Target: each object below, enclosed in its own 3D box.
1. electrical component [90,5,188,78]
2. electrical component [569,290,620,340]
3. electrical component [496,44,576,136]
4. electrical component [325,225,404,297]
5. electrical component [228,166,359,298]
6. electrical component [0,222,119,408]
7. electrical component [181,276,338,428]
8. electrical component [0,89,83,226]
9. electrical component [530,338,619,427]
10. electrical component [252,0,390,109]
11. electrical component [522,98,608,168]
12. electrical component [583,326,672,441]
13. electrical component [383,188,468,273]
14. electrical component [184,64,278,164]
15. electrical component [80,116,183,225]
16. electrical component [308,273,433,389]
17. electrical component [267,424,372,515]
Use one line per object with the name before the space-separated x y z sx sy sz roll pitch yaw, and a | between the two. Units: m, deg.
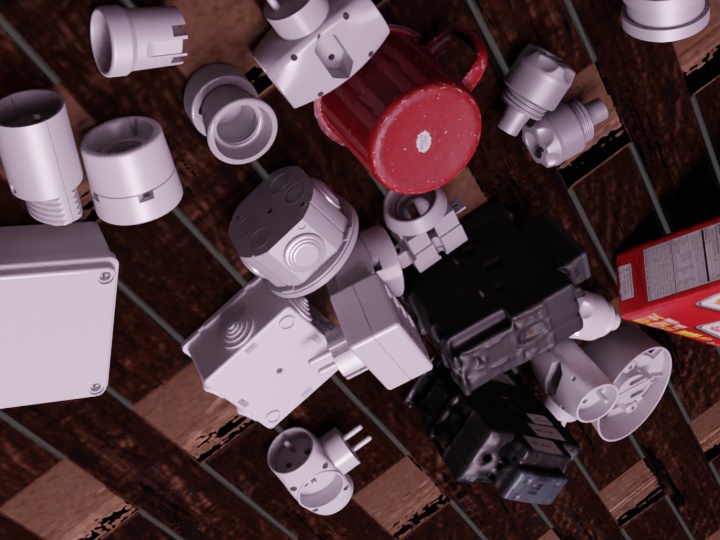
electrical component | -0.128 -0.134 0.622 0.046 0.040 0.040 -13 129 -29
electrical component | 0.202 0.041 0.943 0.062 0.043 0.043 11 118 -37
electrical component | 0.121 -0.126 0.769 0.043 0.043 0.062 15 116 -37
electrical component | 0.000 0.000 0.788 0.047 0.055 0.055 -18 131 -13
electrical component | -0.045 -0.026 0.725 0.080 0.080 0.051 -43 128 6
electrical component | -0.216 0.029 0.683 0.109 0.056 0.108 -5 126 -27
electrical component | -0.068 0.061 0.799 0.100 0.048 0.100 -42 134 4
electrical component | -0.188 -0.061 0.639 0.043 0.043 0.081 -18 131 -17
electrical component | 0.185 0.109 0.962 0.043 0.077 0.079 -5 127 -27
electrical component | -0.033 -0.152 0.659 0.077 0.043 0.079 -38 133 1
electrical component | 0.155 -0.107 0.803 0.062 0.043 0.043 -29 133 -9
electrical component | 0.245 0.104 1.002 0.099 0.064 0.099 -16 130 -19
electrical component | 0.045 -0.036 0.793 0.066 0.048 0.055 -35 141 -2
electrical component | -0.081 -0.097 0.665 0.045 0.055 0.045 -16 130 -19
electrical component | -0.141 -0.062 0.659 0.055 0.055 0.047 -21 128 -15
electrical component | 0.000 0.053 0.769 0.076 0.047 0.083 -27 147 7
electrical component | -0.026 0.158 0.900 0.079 0.044 0.077 -36 134 -1
